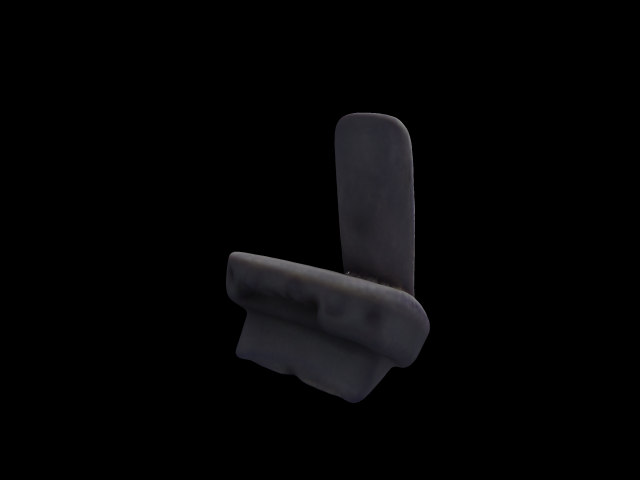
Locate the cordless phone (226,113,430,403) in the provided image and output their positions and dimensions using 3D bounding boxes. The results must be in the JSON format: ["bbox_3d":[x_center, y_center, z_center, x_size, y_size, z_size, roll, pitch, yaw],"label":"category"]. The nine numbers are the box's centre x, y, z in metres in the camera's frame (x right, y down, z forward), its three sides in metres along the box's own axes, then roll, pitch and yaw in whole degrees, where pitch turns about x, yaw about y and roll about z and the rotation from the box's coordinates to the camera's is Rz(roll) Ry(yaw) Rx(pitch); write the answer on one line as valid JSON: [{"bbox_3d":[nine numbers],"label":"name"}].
[{"bbox_3d":[0.004,0.001,0.400,0.147,0.185,0.094,10,23,26],"label":"cordless phone"}]
